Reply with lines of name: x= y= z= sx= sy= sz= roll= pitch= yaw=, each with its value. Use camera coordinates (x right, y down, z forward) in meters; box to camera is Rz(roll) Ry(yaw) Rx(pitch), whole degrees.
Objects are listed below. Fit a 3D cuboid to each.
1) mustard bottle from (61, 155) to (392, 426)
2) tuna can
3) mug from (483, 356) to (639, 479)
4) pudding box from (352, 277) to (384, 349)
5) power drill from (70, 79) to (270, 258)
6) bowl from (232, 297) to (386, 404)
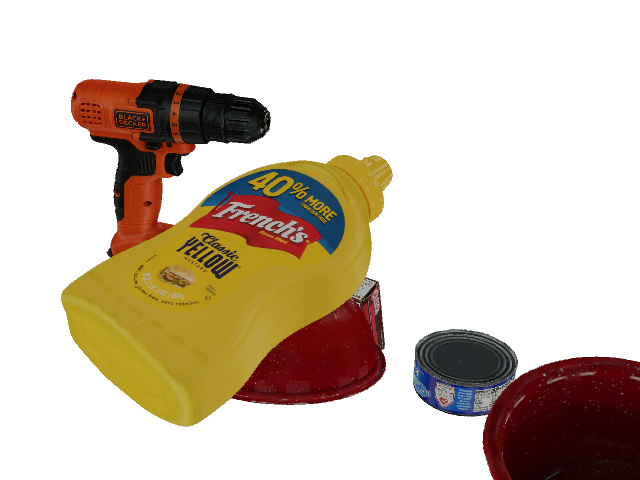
mustard bottle: x=-0.031 y=0.009 z=0.553 sx=0.096 sy=0.058 sz=0.191 roll=30 pitch=52 yaw=33
tuna can: x=0.121 y=0.111 z=0.897 sx=0.086 sy=0.034 sz=0.086 roll=2 pitch=26 yaw=-1
mug: x=0.114 y=0.104 z=0.381 sx=0.117 sy=0.081 sz=0.093 roll=5 pitch=37 yaw=8
pudding box: x=0.009 y=0.069 z=1.090 sx=0.114 sy=0.090 sz=0.039 roll=17 pitch=43 yaw=28
power drill: x=-0.133 y=-0.057 z=0.985 sx=0.184 sy=0.188 sz=0.057 roll=9 pitch=30 yaw=14
bowl: x=-0.030 y=0.060 z=0.773 sx=0.162 sy=0.055 sz=0.162 roll=4 pitch=17 yaw=-1
